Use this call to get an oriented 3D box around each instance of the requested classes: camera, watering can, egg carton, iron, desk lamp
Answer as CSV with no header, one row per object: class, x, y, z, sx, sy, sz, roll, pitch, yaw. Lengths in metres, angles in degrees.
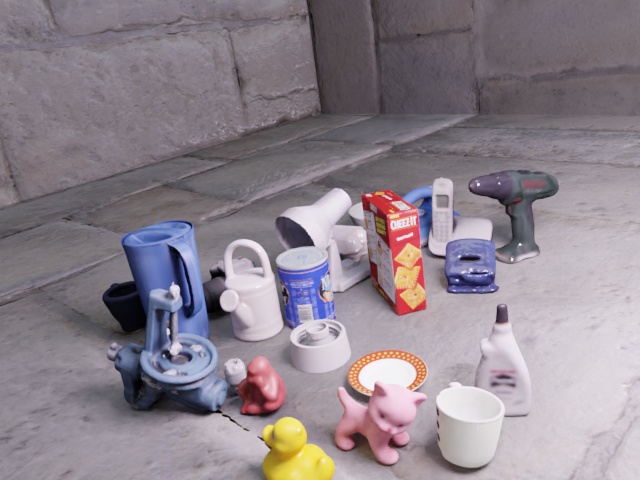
camera,-0.212,0.096,1.266,0.137,0.101,0.142,-22,25,-33
watering can,-0.135,0.094,1.111,0.101,0.194,0.172,-9,21,-1
egg carton,0.049,0.009,1.444,0.149,0.069,0.107,4,24,29
iron,0.239,-0.063,1.460,0.259,0.141,0.118,-22,25,-33
desk lamp,0.012,0.005,1.264,0.117,0.214,0.204,13,29,43

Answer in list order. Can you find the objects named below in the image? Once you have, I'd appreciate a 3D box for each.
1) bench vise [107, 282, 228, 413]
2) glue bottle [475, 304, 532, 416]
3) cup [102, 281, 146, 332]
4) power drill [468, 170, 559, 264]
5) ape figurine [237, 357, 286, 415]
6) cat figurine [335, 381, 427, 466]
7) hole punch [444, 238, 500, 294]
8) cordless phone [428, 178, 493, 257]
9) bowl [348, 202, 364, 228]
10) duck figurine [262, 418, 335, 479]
bench vise,-0.261,0.175,0.908,0.207,0.220,0.121,-6,21,6
glue bottle,0.254,0.166,0.801,0.078,0.173,0.037,-4,21,11
cup,-0.413,0.144,1.226,0.092,0.095,0.117,-24,26,-35
power drill,0.433,-0.060,1.282,0.230,0.209,0.075,-17,22,-21
ape figurine,-0.092,0.224,0.895,0.076,0.092,0.077,-20,24,-28
cat figurine,0.078,0.232,0.774,0.127,0.118,0.067,5,25,32
hole punch,0.316,0.053,1.195,0.108,0.091,0.101,-2,21,16
cordless phone,0.325,-0.051,1.334,0.147,0.185,0.094,2,23,26
bowl,0.163,-0.055,1.564,0.167,0.075,0.167,-7,21,3
duck figurine,-0.033,0.275,0.748,0.104,0.086,0.078,5,25,32
